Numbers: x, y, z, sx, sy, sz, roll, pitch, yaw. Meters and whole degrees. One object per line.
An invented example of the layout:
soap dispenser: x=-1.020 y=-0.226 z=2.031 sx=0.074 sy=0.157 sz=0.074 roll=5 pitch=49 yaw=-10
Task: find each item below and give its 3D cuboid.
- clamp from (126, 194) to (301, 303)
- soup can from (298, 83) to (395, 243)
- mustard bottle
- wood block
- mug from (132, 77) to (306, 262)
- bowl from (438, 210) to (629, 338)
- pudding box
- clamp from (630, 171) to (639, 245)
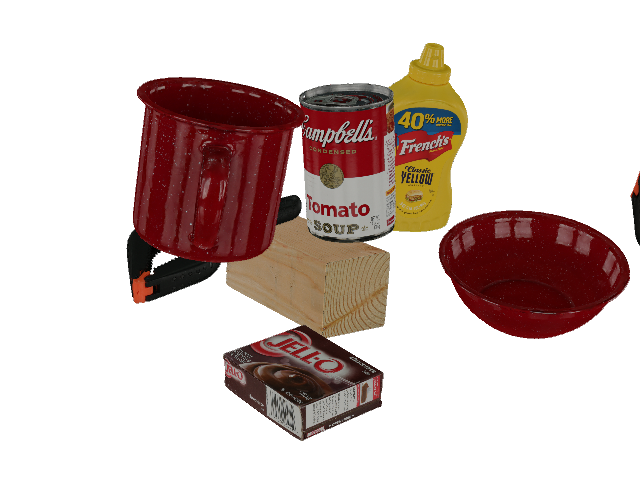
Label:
clamp: x=-0.137 y=-0.012 z=1.063 sx=0.165 sy=0.036 sz=0.209 roll=21 pitch=41 yaw=21
soup can: x=0.020 y=-0.057 z=0.778 sx=0.068 sy=0.102 sz=0.068 roll=-2 pitch=22 yaw=1
mustard bottle: x=0.097 y=-0.104 z=1.072 sx=0.096 sy=0.192 sz=0.058 roll=3 pitch=27 yaw=-12
wood block: x=-0.019 y=0.036 z=1.257 sx=0.090 sy=0.090 sz=0.206 roll=-8 pitch=19 yaw=-35
mug: x=-0.059 y=-0.035 z=0.588 sx=0.093 sy=0.081 sz=0.117 roll=7 pitch=22 yaw=-10
bowl: x=0.181 y=0.036 z=0.925 sx=0.162 sy=0.055 sz=0.162 roll=1 pitch=32 yaw=-1
pudding box: x=-0.016 y=0.118 z=0.909 sx=0.089 sy=0.039 sz=0.114 roll=-18 pitch=31 yaw=-35
clamp: x=0.271 y=0.012 z=0.694 sx=0.120 sy=0.039 sz=0.171 roll=-3 pitch=46 yaw=-22
